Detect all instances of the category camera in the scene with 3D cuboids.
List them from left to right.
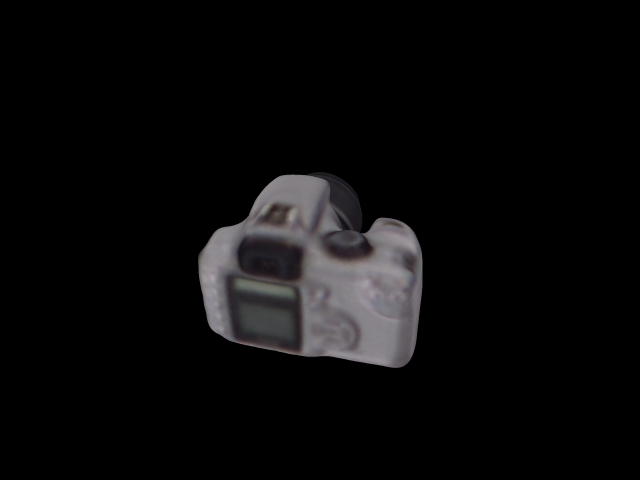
[{"bbox_3d":[0.004,0.001,0.400,0.143,0.101,0.137,8,35,12],"label":"camera"}]
